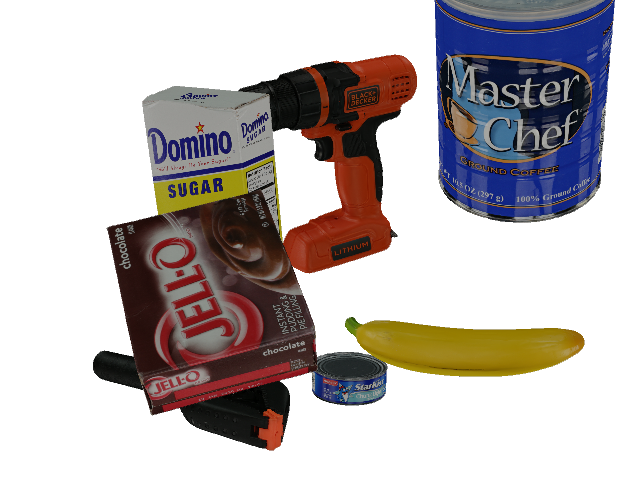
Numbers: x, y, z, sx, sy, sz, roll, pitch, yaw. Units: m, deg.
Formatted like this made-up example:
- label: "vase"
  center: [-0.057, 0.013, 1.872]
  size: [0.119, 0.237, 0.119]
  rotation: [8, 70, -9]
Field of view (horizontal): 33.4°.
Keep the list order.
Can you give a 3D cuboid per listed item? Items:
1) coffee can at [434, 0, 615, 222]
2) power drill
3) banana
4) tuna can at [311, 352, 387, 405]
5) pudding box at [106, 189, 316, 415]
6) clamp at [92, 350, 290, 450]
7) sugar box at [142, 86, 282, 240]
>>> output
- label: "coffee can"
  center: [0.120, -0.097, 0.636]
  size: [0.103, 0.140, 0.103]
  rotation: [-4, 38, 3]
- label: "power drill"
  center: [0.003, -0.067, 0.959]
  size: [0.184, 0.188, 0.057]
  rotation: [-15, 33, -26]
- label: "banana"
  center: [0.115, 0.082, 0.859]
  size: [0.198, 0.037, 0.069]
  rotation: [5, 28, 7]
- label: "tuna can"
  center: [0.032, 0.156, 1.204]
  size: [0.086, 0.034, 0.086]
  rotation: [1, 13, -1]
- label: "pudding box"
  center: [-0.059, 0.030, 0.566]
  size: [0.090, 0.039, 0.113]
  rotation: [-14, 44, -10]
- label: "clamp"
  center: [-0.081, 0.126, 0.933]
  size: [0.164, 0.036, 0.210]
  rotation: [-8, 17, -37]
- label: "sugar box"
  center: [-0.076, -0.021, 0.785]
  size: [0.093, 0.176, 0.048]
  rotation: [10, 28, 35]
